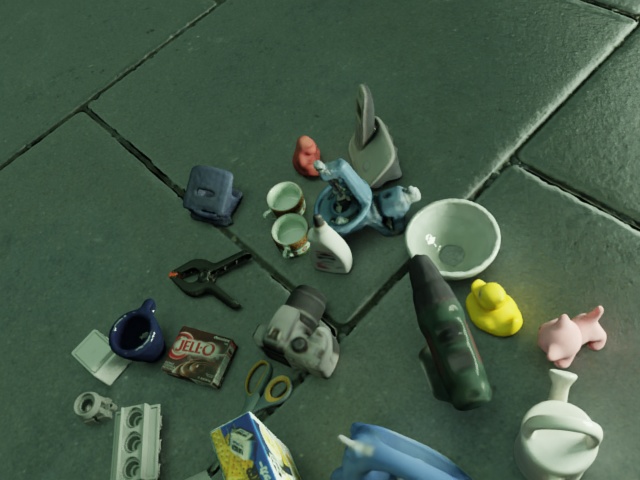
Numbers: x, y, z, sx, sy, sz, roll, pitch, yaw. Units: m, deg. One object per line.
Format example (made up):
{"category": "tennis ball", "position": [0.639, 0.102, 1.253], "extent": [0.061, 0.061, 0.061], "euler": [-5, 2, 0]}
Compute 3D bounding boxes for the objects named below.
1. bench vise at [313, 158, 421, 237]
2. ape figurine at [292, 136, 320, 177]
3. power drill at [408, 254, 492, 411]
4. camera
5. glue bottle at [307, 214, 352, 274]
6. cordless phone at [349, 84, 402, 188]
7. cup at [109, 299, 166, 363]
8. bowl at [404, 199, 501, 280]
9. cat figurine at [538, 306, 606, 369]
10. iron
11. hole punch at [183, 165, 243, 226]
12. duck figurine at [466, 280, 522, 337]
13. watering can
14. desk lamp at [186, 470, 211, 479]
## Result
{"category": "bench vise", "position": [0.072, -0.092, 1.062], "extent": [0.207, 0.220, 0.121], "euler": [-24, 55, -2]}
{"category": "ape figurine", "position": [-0.026, -0.184, 1.222], "extent": [0.076, 0.092, 0.078], "euler": [10, 60, 19]}
{"category": "power drill", "position": [0.191, 0.160, 0.878], "extent": [0.075, 0.209, 0.229], "euler": [-20, 55, 1]}
{"category": "camera", "position": [-0.030, 0.150, 1.002], "extent": [0.142, 0.101, 0.137], "euler": [17, 63, 23]}
{"category": "glue bottle", "position": [0.010, 0.004, 1.043], "extent": [0.078, 0.173, 0.037], "euler": [3, 59, 16]}
{"category": "cordless phone", "position": [0.101, -0.208, 1.151], "extent": [0.094, 0.185, 0.147], "euler": [-21, 55, 0]}
{"category": "cup", "position": [-0.321, 0.176, 1.057], "extent": [0.091, 0.095, 0.118], "euler": [7, 60, 18]}
{"category": "bowl", "position": [0.241, 0.011, 1.044], "extent": [0.167, 0.075, 0.167], "euler": [-6, 57, 9]}
{"category": "cat figurine", "position": [0.390, 0.146, 0.895], "extent": [0.128, 0.118, 0.067], "euler": [-30, 56, -7]}
{"category": "iron", "position": [0.140, 0.339, 0.814], "extent": [0.257, 0.142, 0.119], "euler": [15, 62, 21]}
{"category": "hole punch", "position": [-0.231, -0.094, 1.213], "extent": [0.108, 0.091, 0.101], "euler": [12, 61, 20]}
{"category": "duck figurine", "position": [0.293, 0.108, 0.962], "extent": [0.077, 0.086, 0.104], "euler": [-39, 57, -12]}
{"category": "watering can", "position": [0.324, 0.266, 0.786], "extent": [0.101, 0.194, 0.172], "euler": [-12, 56, 6]}
{"category": "desk lamp", "position": [-0.197, 0.427, 0.793], "extent": [0.203, 0.214, 0.117], "euler": [-30, 56, -6]}
